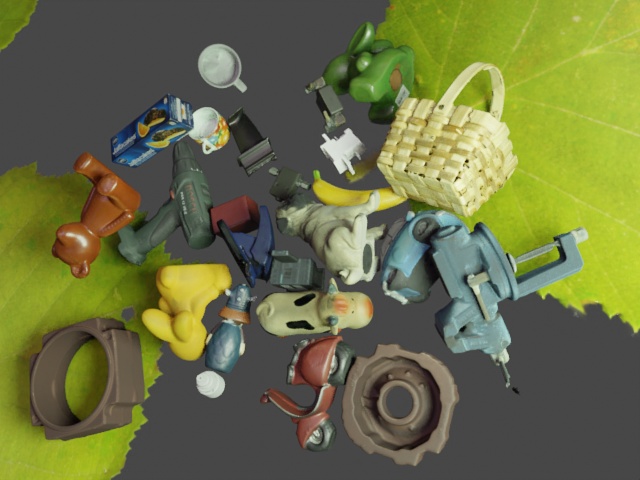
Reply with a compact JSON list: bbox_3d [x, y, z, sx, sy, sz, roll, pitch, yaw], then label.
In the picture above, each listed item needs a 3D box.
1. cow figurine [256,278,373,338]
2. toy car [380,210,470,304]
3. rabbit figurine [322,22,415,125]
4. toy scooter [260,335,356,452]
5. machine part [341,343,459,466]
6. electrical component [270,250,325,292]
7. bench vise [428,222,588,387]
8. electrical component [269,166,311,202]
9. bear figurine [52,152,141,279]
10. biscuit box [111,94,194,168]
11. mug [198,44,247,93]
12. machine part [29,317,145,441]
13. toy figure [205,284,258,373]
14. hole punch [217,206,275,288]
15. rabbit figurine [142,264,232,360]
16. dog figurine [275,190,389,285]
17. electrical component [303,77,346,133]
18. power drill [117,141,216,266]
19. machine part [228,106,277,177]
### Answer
[{"bbox_3d":[-0.010,0.112,0.858,0.195,0.127,0.085,-6,75,21],"label":"cow figurine"},{"bbox_3d":[0.151,0.016,0.849,0.161,0.109,0.103,-55,39,10],"label":"toy car"},{"bbox_3d":[0.074,-0.303,0.960,0.170,0.121,0.159,20,89,39],"label":"rabbit figurine"},{"bbox_3d":[-0.025,0.232,0.857,0.135,0.075,0.183,13,84,24],"label":"toy scooter"},{"bbox_3d":[0.120,0.243,0.809,0.180,0.056,0.179,-6,73,20],"label":"machine part"},{"bbox_3d":[-0.043,0.054,0.892,0.075,0.119,0.047,0,74,18],"label":"electrical component"},{"bbox_3d":[0.270,0.060,0.760,0.241,0.129,0.223,-25,89,4],"label":"bench vise"},{"bbox_3d":[-0.064,-0.100,0.999,0.094,0.021,0.063,28,86,25],"label":"electrical component"},{"bbox_3d":[-0.427,-0.039,0.979,0.120,0.131,0.196,39,82,27],"label":"bear figurine"},{"bbox_3d":[-0.343,-0.214,1.086,0.203,0.059,0.063,-24,67,33],"label":"biscuit box"},{"bbox_3d":[-0.193,-0.342,1.084,0.081,0.109,0.107,-54,21,7],"label":"mug"},{"bbox_3d":[-0.435,0.256,0.996,0.201,0.087,0.201,-18,70,14],"label":"machine part"},{"bbox_3d":[-0.157,0.152,0.939,0.058,0.064,0.154,-9,60,58],"label":"toy figure"},{"bbox_3d":[-0.111,0.013,0.930,0.092,0.142,0.116,-24,74,-13],"label":"hole punch"},{"bbox_3d":[-0.228,0.127,0.937,0.122,0.162,0.173,0,92,8],"label":"rabbit figurine"},{"bbox_3d":[0.000,-0.001,0.882,0.191,0.121,0.172,0,33,23],"label":"dog figurine"},{"bbox_3d":[0.008,-0.243,0.963,0.045,0.078,0.102,-27,93,-10],"label":"electrical component"},{"bbox_3d":[-0.306,-0.060,1.055,0.207,0.086,0.232,-29,66,3],"label":"power drill"},{"bbox_3d":[-0.140,-0.193,1.048,0.084,0.039,0.139,-32,67,15],"label":"machine part"}]
